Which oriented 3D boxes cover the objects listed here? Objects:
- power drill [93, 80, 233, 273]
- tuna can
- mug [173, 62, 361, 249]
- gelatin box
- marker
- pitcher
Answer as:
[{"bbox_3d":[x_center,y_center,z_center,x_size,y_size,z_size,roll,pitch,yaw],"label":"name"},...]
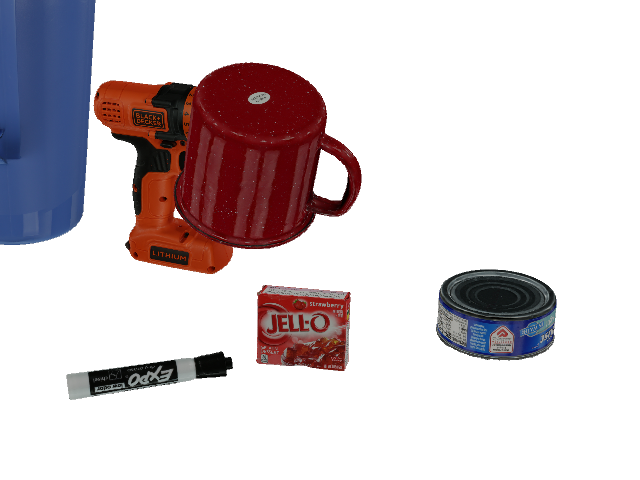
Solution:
[{"bbox_3d":[-0.128,-0.063,1.045,0.185,0.188,0.057,11,30,19],"label":"power drill"},{"bbox_3d":[0.128,0.052,0.776,0.086,0.034,0.086,0,22,0],"label":"tuna can"},{"bbox_3d":[-0.030,-0.051,0.658,0.117,0.082,0.093,21,44,9],"label":"mug"},{"bbox_3d":[-0.017,0.085,1.032,0.089,0.073,0.030,4,15,10],"label":"gelatin box"},{"bbox_3d":[-0.125,0.099,0.786,0.121,0.020,0.020,-7,2,-13],"label":"marker"},{"bbox_3d":[-0.238,-0.119,0.814,0.145,0.243,0.148,25,32,35],"label":"pitcher"}]
